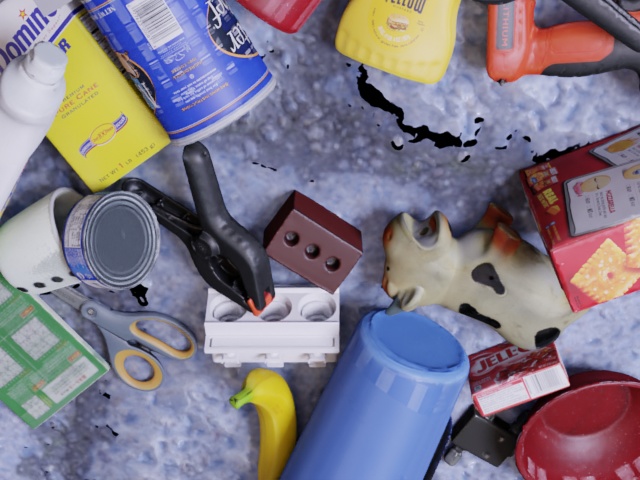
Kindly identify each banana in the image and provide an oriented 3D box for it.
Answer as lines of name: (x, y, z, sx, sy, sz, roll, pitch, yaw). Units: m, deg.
banana: (-0.051, 0.178, 1.031, 0.069, 0.037, 0.198, -43, 146, -23)

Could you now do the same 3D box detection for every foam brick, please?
foam brick: (-0.006, 0.001, 0.969, 0.078, 0.051, 0.053, 31, 110, -11)

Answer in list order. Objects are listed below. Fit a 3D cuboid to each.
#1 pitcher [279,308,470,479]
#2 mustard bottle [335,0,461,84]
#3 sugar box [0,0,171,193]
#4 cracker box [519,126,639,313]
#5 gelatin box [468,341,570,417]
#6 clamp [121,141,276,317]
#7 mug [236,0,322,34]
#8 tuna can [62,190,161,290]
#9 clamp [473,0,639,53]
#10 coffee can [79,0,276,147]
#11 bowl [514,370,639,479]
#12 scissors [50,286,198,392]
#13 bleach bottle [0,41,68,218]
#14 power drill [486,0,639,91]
pitcher: (0.054, 0.187, 1.002, 0.145, 0.149, 0.243, 23, 117, 3)
mustard bottle: (0.084, -0.230, 0.861, 0.096, 0.058, 0.192, 22, 112, 8)
sugar box: (-0.212, -0.136, 0.918, 0.093, 0.048, 0.176, -33, 110, 16)
cracker box: (0.286, -0.036, 0.883, 0.214, 0.164, 0.072, -20, 114, 10)
gelatin box: (0.183, 0.123, 1.005, 0.089, 0.073, 0.030, -22, 110, 12)
clamp: (-0.093, -0.010, 0.938, 0.171, 0.039, 0.120, 46, 146, -7)
mug: (-0.036, -0.221, 0.839, 0.082, 0.117, 0.093, -52, 59, 17)
tuna can: (-0.181, 0.000, 0.926, 0.034, 0.086, 0.086, 1, 119, 39)
clamp: (0.167, -0.231, 0.794, 0.210, 0.036, 0.165, 10, 118, 6)
coffee can: (-0.114, -0.162, 0.873, 0.103, 0.103, 0.140, -27, 110, 13)
bowl: (0.262, 0.178, 1.026, 0.162, 0.055, 0.162, -2, 126, -3)
scissors: (-0.219, 0.086, 1.031, 0.201, 0.016, 0.096, 20, 113, -7)
bleach bottle: (-0.275, -0.063, 0.886, 0.068, 0.102, 0.251, 29, 130, -18)
power drill: (0.230, -0.190, 0.853, 0.188, 0.057, 0.184, 6, 113, 15)
